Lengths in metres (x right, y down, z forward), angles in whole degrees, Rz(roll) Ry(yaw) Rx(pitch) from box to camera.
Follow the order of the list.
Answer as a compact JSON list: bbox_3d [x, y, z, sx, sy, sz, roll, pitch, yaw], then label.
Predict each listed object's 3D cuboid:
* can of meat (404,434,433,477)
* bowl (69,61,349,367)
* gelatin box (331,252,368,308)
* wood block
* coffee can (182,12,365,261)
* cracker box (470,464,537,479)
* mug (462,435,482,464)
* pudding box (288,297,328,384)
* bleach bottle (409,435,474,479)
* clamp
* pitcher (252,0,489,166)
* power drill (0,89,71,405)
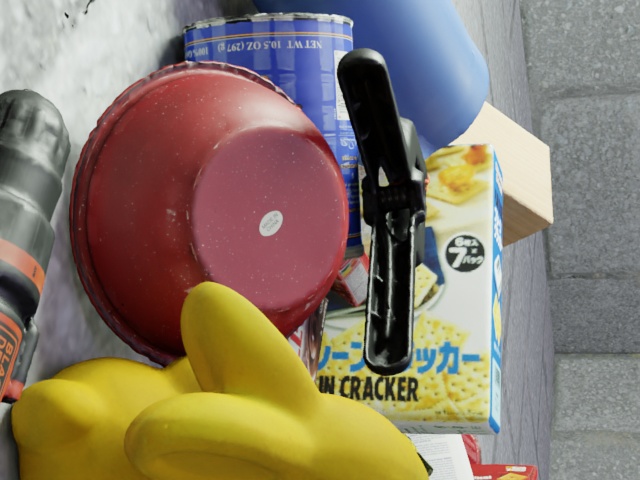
[{"bbox_3d":[0.042,0.162,0.873,0.084,0.057,0.102,57,1,28],"label":"can of meat"},{"bbox_3d":[-0.039,-0.011,0.532,0.161,0.055,0.162,-1,92,-37],"label":"bowl"},{"bbox_3d":[-0.005,0.001,0.748,0.030,0.089,0.073,-47,151,-10],"label":"gelatin box"},{"bbox_3d":[0.105,-0.076,0.940,0.205,0.090,0.091,28,52,-32],"label":"wood block"},{"bbox_3d":[-0.028,-0.058,0.639,0.102,0.103,0.140,-15,103,-73],"label":"coffee can"},{"bbox_3d":[0.127,0.326,1.020,0.072,0.164,0.214,-34,121,-73],"label":"cracker box"},{"bbox_3d":[0.113,0.214,1.139,0.117,0.093,0.081,63,8,31],"label":"mug"},{"bbox_3d":[-0.030,0.071,0.731,0.090,0.039,0.113,61,31,-56],"label":"pudding box"},{"bbox_3d":[0.085,0.172,0.960,0.068,0.102,0.251,107,-24,-69],"label":"bleach bottle"},{"bbox_3d":[0.041,-0.033,0.614,0.210,0.036,0.164,-57,142,-73],"label":"clamp"},{"bbox_3d":[0.019,-0.178,0.746,0.145,0.149,0.242,-48,139,-10],"label":"pitcher"},{"bbox_3d":[-0.143,-0.012,0.323,0.187,0.057,0.184,64,30,-55],"label":"power drill"}]
